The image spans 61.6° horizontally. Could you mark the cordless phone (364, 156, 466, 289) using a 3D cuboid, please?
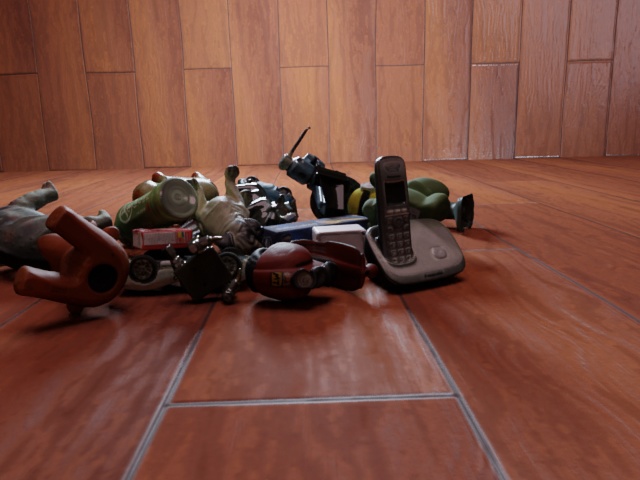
[{"bbox_3d":[0.131,-0.030,0.770,0.146,0.184,0.089,-9,10,-27],"label":"cordless phone"}]

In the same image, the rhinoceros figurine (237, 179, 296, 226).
[{"bbox_3d":[-0.111,-0.051,1.075,0.112,0.073,0.191,-26,45,-21],"label":"rhinoceros figurine"}]

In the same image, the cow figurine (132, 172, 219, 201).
[{"bbox_3d":[-0.282,-0.083,1.065,0.127,0.085,0.195,27,20,33],"label":"cow figurine"}]

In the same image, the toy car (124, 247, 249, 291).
[{"bbox_3d":[-0.189,0.043,0.776,0.202,0.056,0.073,-1,6,-4],"label":"toy car"}]

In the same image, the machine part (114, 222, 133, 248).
[{"bbox_3d":[-0.357,-0.040,1.104,0.079,0.079,0.243,-1,14,1],"label":"machine part"}]

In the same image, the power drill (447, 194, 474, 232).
[{"bbox_3d":[0.213,-0.057,1.147,0.207,0.086,0.232,-2,7,32],"label":"power drill"}]

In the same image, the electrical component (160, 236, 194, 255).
[{"bbox_3d":[-0.254,0.023,0.889,0.119,0.047,0.075,-10,15,-40],"label":"electrical component"}]

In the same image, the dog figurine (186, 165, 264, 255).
[{"bbox_3d":[-0.151,-0.007,0.924,0.121,0.172,0.191,-25,58,-3],"label":"dog figurine"}]

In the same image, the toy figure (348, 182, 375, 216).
[{"bbox_3d":[0.136,-0.048,1.032,0.180,0.089,0.082,33,-16,24],"label":"toy figure"}]

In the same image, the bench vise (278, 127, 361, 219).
[{"bbox_3d":[0.011,-0.102,1.149,0.129,0.223,0.241,-41,22,16],"label":"bench vise"}]

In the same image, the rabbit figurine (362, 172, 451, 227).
[{"bbox_3d":[0.155,-0.055,0.930,0.159,0.121,0.170,17,32,26],"label":"rabbit figurine"}]

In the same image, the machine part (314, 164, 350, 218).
[{"bbox_3d":[0.025,-0.090,1.042,0.084,0.039,0.139,20,44,-22],"label":"machine part"}]

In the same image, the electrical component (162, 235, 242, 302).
[{"bbox_3d":[-0.150,0.039,0.708,0.078,0.102,0.045,-29,13,-13],"label":"electrical component"}]

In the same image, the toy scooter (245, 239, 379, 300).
[{"bbox_3d":[-0.002,0.040,0.727,0.135,0.075,0.184,9,12,34],"label":"toy scooter"}]

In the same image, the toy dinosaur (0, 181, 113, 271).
[{"bbox_3d":[-0.475,0.000,0.883,0.405,0.131,0.192,14,32,38],"label":"toy dinosaur"}]

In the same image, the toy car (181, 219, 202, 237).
[{"bbox_3d":[-0.245,-0.015,1.049,0.089,0.053,0.202,5,13,16],"label":"toy car"}]

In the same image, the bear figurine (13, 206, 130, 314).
[{"bbox_3d":[-0.334,0.018,0.714,0.131,0.120,0.196,33,-9,-41],"label":"bear figurine"}]

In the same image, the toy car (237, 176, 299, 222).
[{"bbox_3d":[-0.133,-0.067,1.191,0.162,0.109,0.103,17,45,25],"label":"toy car"}]

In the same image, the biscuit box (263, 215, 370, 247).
[{"bbox_3d":[-0.002,-0.003,0.942,0.203,0.059,0.063,-10,15,-31],"label":"biscuit box"}]
